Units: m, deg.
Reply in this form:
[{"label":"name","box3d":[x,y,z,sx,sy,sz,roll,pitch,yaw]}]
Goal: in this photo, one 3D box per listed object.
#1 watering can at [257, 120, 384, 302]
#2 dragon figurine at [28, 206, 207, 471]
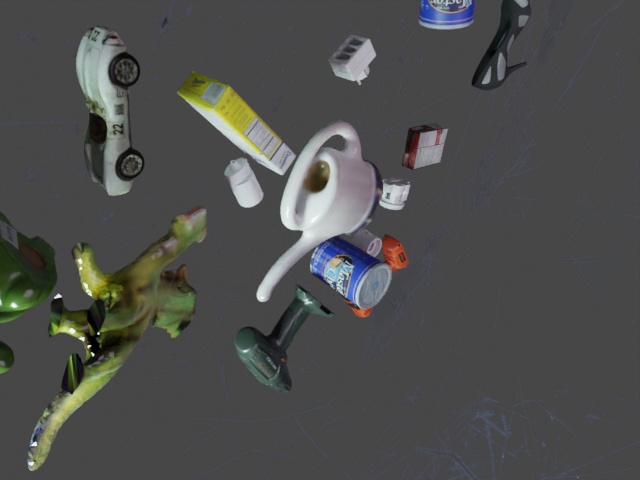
[{"label":"watering can","box3d":[0.003,-0.048,0.957,0.224,0.105,0.345,7,108,-51]},{"label":"dragon figurine","box3d":[-0.272,0.129,0.770,0.242,0.123,0.407,6,110,-59]}]
